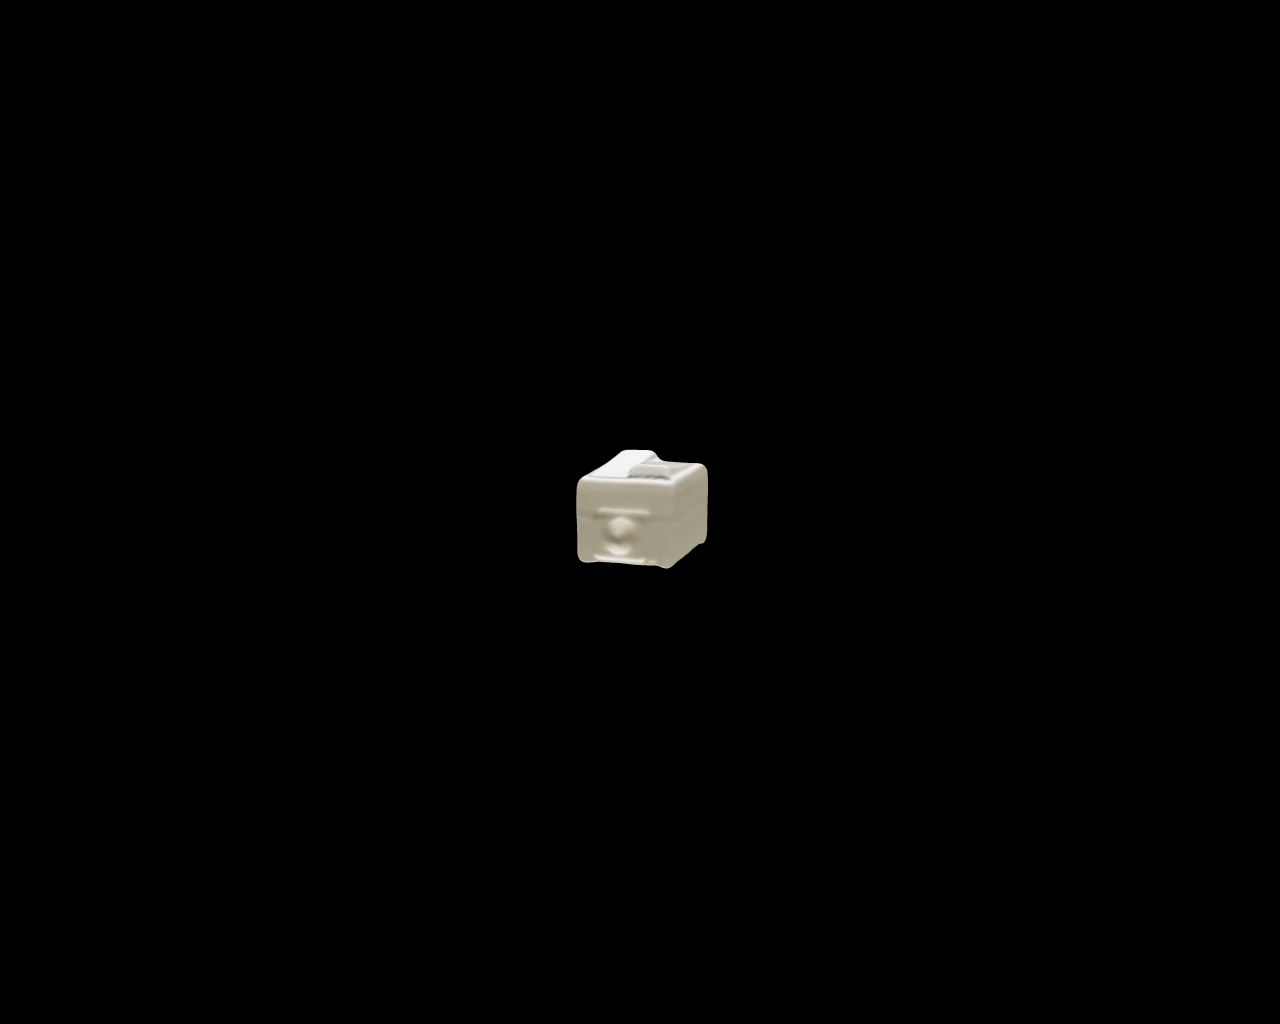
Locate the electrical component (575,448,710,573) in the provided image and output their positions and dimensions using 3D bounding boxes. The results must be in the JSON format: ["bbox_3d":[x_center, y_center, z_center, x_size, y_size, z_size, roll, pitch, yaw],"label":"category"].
[{"bbox_3d":[0.001,-0.003,0.650,0.062,0.061,0.096,4,13,19],"label":"electrical component"}]
